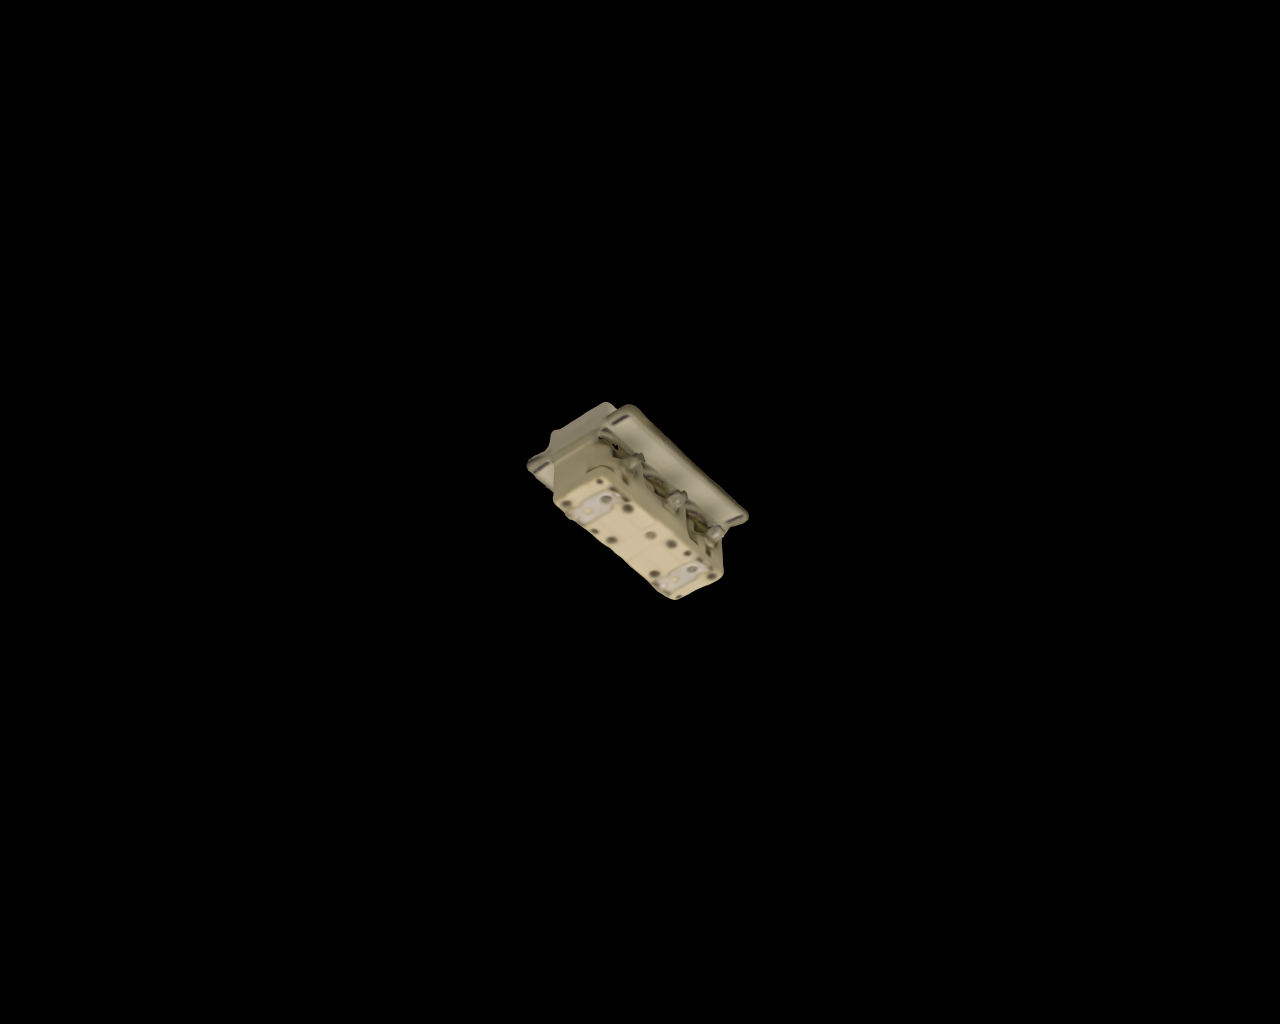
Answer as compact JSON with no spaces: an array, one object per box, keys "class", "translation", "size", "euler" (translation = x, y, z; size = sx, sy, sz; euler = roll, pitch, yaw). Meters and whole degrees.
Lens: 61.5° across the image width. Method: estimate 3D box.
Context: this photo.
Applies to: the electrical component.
[{"class":"electrical component","translation":[0.001,-0.003,0.650],"size":[0.078,0.063,0.121],"euler":[-27,-49,26]}]
